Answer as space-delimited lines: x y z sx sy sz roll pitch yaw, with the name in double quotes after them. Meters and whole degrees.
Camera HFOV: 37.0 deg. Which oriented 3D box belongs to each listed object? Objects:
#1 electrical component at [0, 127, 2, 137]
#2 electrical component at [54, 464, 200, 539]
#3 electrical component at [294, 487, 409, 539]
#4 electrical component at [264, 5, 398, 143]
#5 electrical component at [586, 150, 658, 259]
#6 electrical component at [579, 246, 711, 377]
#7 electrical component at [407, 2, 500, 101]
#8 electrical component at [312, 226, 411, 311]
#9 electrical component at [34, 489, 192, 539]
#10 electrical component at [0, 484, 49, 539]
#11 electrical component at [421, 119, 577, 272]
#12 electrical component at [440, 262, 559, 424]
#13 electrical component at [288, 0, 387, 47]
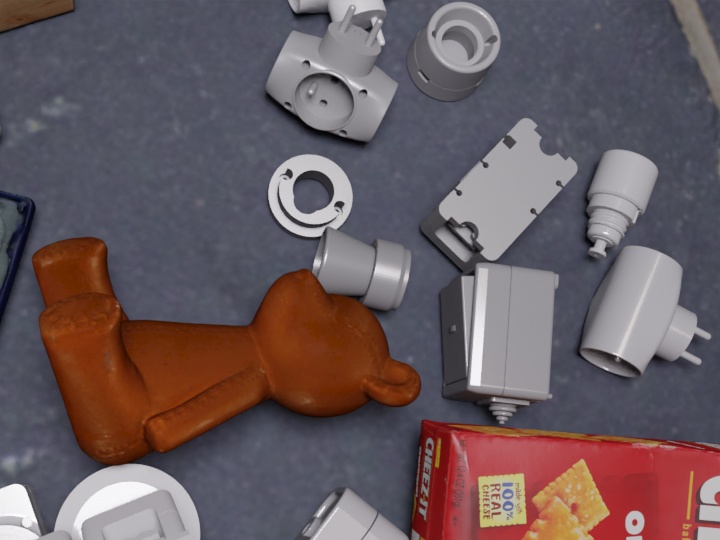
-0.246 -0.104 0.654 0.048 0.048 0.062 -9 74 -13 "electrical component"
-0.134 0.153 0.620 0.080 0.051 0.080 2 78 -11 "electrical component"
-0.016 0.184 0.636 0.059 0.054 0.095 39 74 -2 "electrical component"
-0.011 -0.132 0.692 0.077 0.079 0.044 26 35 -5 "electrical component"
0.173 -0.045 0.727 0.040 0.040 0.078 25 75 -6 "electrical component"
0.195 0.036 0.713 0.079 0.044 0.077 27 75 -5 "electrical component"
0.064 -0.147 0.722 0.055 0.047 0.055 2 78 -11 "electrical component"
0.000 0.000 0.681 0.055 0.045 0.045 13 77 -9 "electrical component"
-0.120 0.220 0.570 0.105 0.060 0.186 -20 113 -15 "electrical component"
-0.196 0.170 0.602 0.050 0.055 0.089 -20 83 -14 "electrical component"
0.089 -0.046 0.703 0.050 0.055 0.089 44 74 0 "electrical component"
0.084 0.048 0.680 0.061 0.061 0.096 8 77 -10 "electrical component"
-0.005 -0.184 0.718 0.077 0.044 0.079 -16 84 -13 "electrical component"
